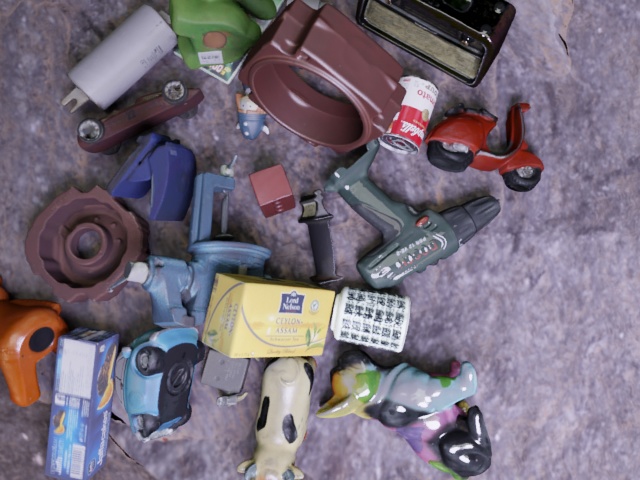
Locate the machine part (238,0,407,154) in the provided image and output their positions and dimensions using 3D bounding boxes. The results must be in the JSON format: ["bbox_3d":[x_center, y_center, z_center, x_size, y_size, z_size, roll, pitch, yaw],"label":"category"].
[{"bbox_3d":[0.000,-0.214,0.748,0.201,0.201,0.087,35,71,-21],"label":"machine part"}]

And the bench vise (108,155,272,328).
[{"bbox_3d":[-0.160,0.004,0.752,0.223,0.129,0.240,10,75,-29],"label":"bench vise"}]

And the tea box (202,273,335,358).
[{"bbox_3d":[-0.065,0.103,0.726,0.068,0.169,0.098,13,93,44],"label":"tea box"}]

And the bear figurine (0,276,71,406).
[{"bbox_3d":[-0.455,0.132,0.776,0.196,0.120,0.131,11,124,28],"label":"bear figurine"}]

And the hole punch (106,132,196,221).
[{"bbox_3d":[-0.230,-0.089,0.791,0.092,0.142,0.115,37,97,9],"label":"hole punch"}]

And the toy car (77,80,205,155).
[{"bbox_3d":[-0.276,-0.191,0.826,0.202,0.089,0.053,-27,85,-2],"label":"toy car"}]

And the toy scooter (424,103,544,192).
[{"bbox_3d":[0.256,-0.158,0.816,0.184,0.075,0.135,17,82,1],"label":"toy scooter"}]

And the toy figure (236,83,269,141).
[{"bbox_3d":[-0.100,-0.235,0.848,0.064,0.057,0.154,4,78,44],"label":"toy figure"}]

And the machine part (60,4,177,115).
[{"bbox_3d":[-0.310,-0.287,0.850,0.243,0.079,0.079,-44,82,-7],"label":"machine part"}]

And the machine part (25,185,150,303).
[{"bbox_3d":[-0.347,0.007,0.812,0.179,0.056,0.179,0,81,3],"label":"machine part"}]

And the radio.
[{"bbox_3d":[0.171,-0.339,0.819,0.230,0.131,0.073,30,80,6],"label":"radio"}]

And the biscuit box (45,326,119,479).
[{"bbox_3d":[-0.330,0.228,0.748,0.059,0.063,0.202,9,96,6],"label":"biscuit box"}]

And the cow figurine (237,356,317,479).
[{"bbox_3d":[-0.052,0.253,0.727,0.086,0.127,0.195,8,78,6],"label":"cow figurine"}]

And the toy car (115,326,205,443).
[{"bbox_3d":[-0.237,0.193,0.763,0.103,0.109,0.161,10,93,30],"label":"toy car"}]

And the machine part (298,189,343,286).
[{"bbox_3d":[-0.002,-0.002,0.801,0.039,0.084,0.138,-10,89,-27],"label":"machine part"}]

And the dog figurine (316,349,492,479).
[{"bbox_3d":[0.107,0.239,0.739,0.219,0.108,0.191,-10,83,4],"label":"dog figurine"}]

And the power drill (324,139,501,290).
[{"bbox_3d":[0.123,-0.052,0.805,0.232,0.086,0.207,-39,89,-2],"label":"power drill"}]

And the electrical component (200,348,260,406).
[{"bbox_3d":[-0.132,0.189,0.781,0.078,0.045,0.102,20,81,3],"label":"electrical component"}]

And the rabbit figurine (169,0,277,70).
[{"bbox_3d":[-0.153,-0.372,0.827,0.159,0.121,0.170,-9,67,5],"label":"rabbit figurine"}]
